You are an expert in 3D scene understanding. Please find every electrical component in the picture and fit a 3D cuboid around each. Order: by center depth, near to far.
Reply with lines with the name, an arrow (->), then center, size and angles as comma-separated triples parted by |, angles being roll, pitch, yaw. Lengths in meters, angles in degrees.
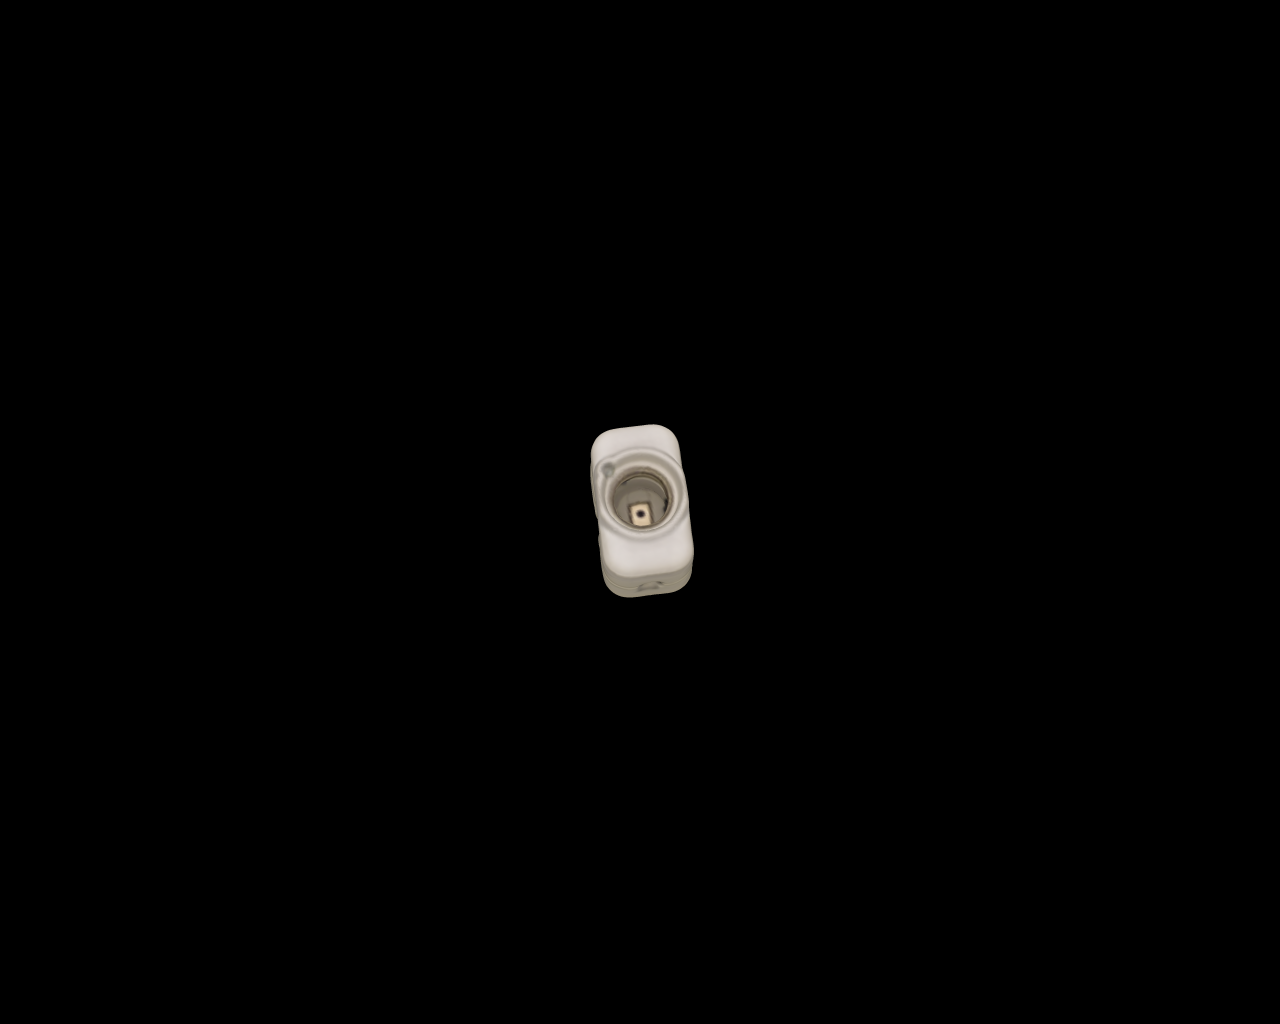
electrical component -> 0.001, -0.003, 0.650 | 0.054, 0.095, 0.059 | -7, -19, -2
